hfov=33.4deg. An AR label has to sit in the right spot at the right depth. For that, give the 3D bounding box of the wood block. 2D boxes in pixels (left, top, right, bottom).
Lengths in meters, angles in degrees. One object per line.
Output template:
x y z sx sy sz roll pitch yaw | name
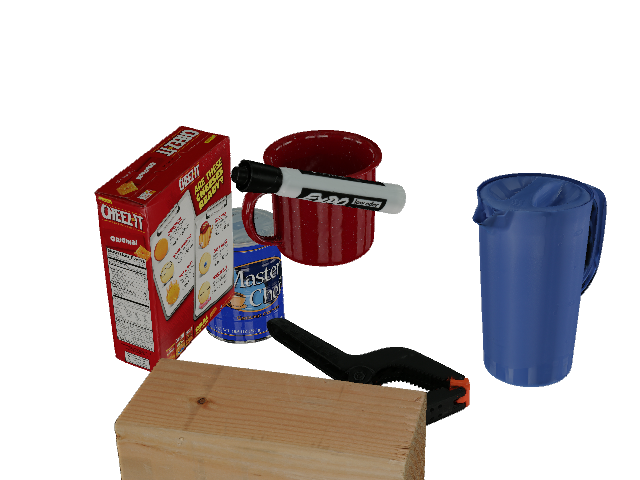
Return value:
-0.032 0.155 0.774 0.206 0.090 0.090 6 28 14 | wood block

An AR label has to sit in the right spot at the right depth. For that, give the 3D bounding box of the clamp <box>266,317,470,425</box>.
0.030 0.145 0.987 0.210 0.036 0.164 6 44 14 | clamp

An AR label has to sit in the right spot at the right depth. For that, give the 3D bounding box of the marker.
0.000 -0.032 0.640 0.120 0.020 0.020 7 -4 -36 | marker

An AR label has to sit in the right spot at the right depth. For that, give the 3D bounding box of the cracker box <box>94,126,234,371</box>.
-0.161 0.009 1.145 0.072 0.214 0.164 15 36 21 | cracker box

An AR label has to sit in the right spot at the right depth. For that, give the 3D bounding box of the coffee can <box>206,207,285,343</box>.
-0.098 0.043 1.334 0.103 0.140 0.103 -2 26 1 | coffee can

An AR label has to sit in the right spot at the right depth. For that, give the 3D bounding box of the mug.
-0.008 -0.029 0.845 0.117 0.081 0.093 -18 34 -26 | mug

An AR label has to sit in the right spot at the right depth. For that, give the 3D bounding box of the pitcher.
0.262 0.046 1.283 0.149 0.243 0.145 4 24 14 | pitcher
